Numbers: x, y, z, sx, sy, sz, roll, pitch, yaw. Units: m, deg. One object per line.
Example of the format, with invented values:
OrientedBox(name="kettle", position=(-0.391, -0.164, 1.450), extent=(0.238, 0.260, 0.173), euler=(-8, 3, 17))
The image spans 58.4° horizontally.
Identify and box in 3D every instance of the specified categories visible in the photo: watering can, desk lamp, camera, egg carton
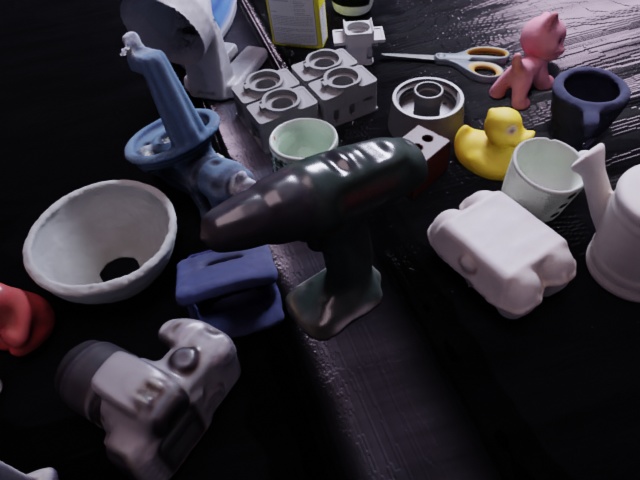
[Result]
OrientedBox(name="watering can", position=(0.335, -0.034, 0.569), extent=(0.172, 0.194, 0.101), euler=(16, 53, 18))
OrientedBox(name="desk lamp", position=(-0.176, -0.312, 0.834), extent=(0.117, 0.214, 0.203), euler=(13, 52, 16))
OrientedBox(name="camera", position=(-0.167, 0.128, 0.530), extent=(0.136, 0.101, 0.143), euler=(21, 54, 21))
OrientedBox(name="egg carton", position=(0.193, 0.013, 0.622), extent=(0.107, 0.069, 0.150), euler=(-30, 54, -20))

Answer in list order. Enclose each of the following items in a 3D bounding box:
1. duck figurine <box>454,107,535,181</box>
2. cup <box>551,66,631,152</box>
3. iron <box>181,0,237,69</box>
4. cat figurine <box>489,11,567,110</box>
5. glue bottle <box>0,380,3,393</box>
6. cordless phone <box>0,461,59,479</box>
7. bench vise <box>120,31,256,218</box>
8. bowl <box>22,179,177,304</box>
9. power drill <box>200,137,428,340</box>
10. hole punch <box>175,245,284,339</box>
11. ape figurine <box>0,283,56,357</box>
OrientedBox(name="duck figurine", position=(0.225, -0.132, 0.733), extent=(0.104, 0.086, 0.078), euler=(26, 56, 24))
OrientedBox(name="cup", position=(0.337, -0.152, 0.735), extent=(0.091, 0.095, 0.118), euler=(9, 51, 12))
OrientedBox(name="iron", position=(-0.219, -0.426, 0.983), extent=(0.118, 0.142, 0.258), euler=(-1, 49, 4))
OrientedBox(name="cat figurine", position=(0.307, -0.271, 0.824), extent=(0.067, 0.118, 0.128), euler=(33, 59, 29))
OrientedBox(name="glue bottle", position=(-0.349, 0.118, 0.505), extent=(0.037, 0.173, 0.078), euler=(1, 50, 6))
OrientedBox(name="cordless phone", position=(-0.285, 0.206, 0.417), extent=(0.148, 0.185, 0.094), euler=(-25, 52, -16))
OrientedBox(name="bench vise", position=(-0.147, -0.127, 0.669), extent=(0.207, 0.220, 0.122), euler=(18, 53, 19))
OrientedBox(name="bowl", position=(-0.238, 0.013, 0.651), extent=(0.167, 0.075, 0.167), euler=(-2, 49, 3))
OrientedBox(name="power drill", position=(0.005, 0.002, 0.554), extent=(0.230, 0.209, 0.075), euler=(-33, 54, -22))
OrientedBox(name="hole punch", position=(-0.100, 0.042, 0.605), extent=(0.109, 0.091, 0.101), euler=(-15, 50, -8))
OrientedBox(name="ape figurine", position=(-0.323, 0.077, 0.592), extent=(0.076, 0.092, 0.077), euler=(-26, 52, -17))
